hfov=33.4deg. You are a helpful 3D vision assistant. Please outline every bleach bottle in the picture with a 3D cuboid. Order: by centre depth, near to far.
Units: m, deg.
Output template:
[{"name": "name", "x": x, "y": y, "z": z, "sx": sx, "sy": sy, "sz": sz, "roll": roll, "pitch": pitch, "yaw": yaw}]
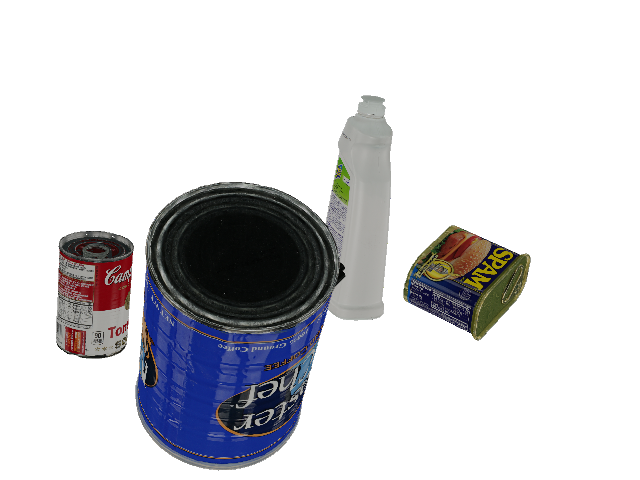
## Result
[{"name": "bleach bottle", "x": 0.047, "y": -0.041, "z": 1.241, "sx": 0.068, "sy": 0.251, "sz": 0.103, "roll": -1, "pitch": 21, "yaw": -22}]

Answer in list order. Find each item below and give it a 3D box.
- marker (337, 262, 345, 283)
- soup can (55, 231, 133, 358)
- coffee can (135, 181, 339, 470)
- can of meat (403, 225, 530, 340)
[{"name": "marker", "x": -0.020, "y": 0.065, "z": 0.932, "sx": 0.020, "sy": 0.121, "sz": 0.020, "roll": 38, "pitch": -17, "yaw": 14}, {"name": "soup can", "x": -0.211, "y": 0.051, "z": 0.995, "sx": 0.068, "sy": 0.102, "sz": 0.068, "roll": 7, "pitch": 21, "yaw": -3}, {"name": "coffee can", "x": -0.051, "y": 0.051, "z": 0.608, "sx": 0.102, "sy": 0.103, "sz": 0.140, "roll": 0, "pitch": -41, "yaw": -12}, {"name": "can of meat", "x": 0.141, "y": 0.037, "z": 1.034, "sx": 0.084, "sy": 0.057, "sz": 0.101, "roll": 26, "pitch": 45, "yaw": 27}]
